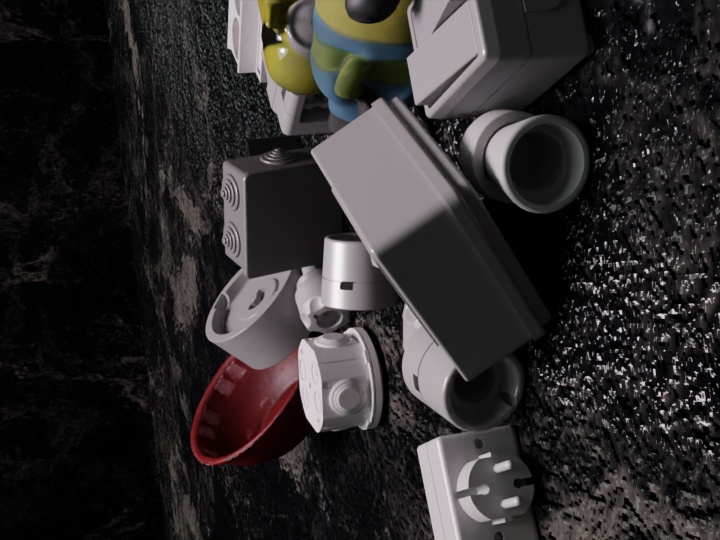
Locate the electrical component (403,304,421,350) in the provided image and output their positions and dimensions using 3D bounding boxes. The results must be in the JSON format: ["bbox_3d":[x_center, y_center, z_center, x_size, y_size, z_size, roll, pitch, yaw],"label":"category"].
[{"bbox_3d":[0.047,0.045,0.638,0.043,0.043,0.062,-130,35,-61],"label":"electrical component"}]

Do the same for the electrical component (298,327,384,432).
[{"bbox_3d":[-0.015,0.087,0.840,0.080,0.051,0.080,174,90,-73],"label":"electrical component"}]

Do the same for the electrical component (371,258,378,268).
[{"bbox_3d":[0.030,-0.029,0.663,0.066,0.048,0.055,-155,68,-70],"label":"electrical component"}]

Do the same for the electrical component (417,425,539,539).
[{"bbox_3d":[0.070,0.119,0.584,0.076,0.047,0.065,131,130,-67],"label":"electrical component"}]

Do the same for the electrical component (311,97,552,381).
[{"bbox_3d":[0.035,-0.017,0.550,0.108,0.056,0.108,53,-175,-38],"label":"electrical component"}]

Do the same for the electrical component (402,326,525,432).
[{"bbox_3d":[0.058,0.057,0.591,0.047,0.055,0.055,-142,48,-62],"label":"electrical component"}]

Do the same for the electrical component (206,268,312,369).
[{"bbox_3d":[-0.076,0.037,0.946,0.060,0.108,0.108,43,180,-25],"label":"electrical component"}]

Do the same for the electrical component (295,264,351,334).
[{"bbox_3d":[-0.033,0.019,0.886,0.043,0.043,0.062,100,158,-43],"label":"electrical component"}]

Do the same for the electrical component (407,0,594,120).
[{"bbox_3d":[0.058,-0.112,0.513,0.096,0.061,0.061,141,121,-70],"label":"electrical component"}]

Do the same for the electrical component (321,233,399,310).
[{"bbox_3d":[0.000,0.000,0.757,0.055,0.055,0.047,-153,61,-70],"label":"electrical component"}]

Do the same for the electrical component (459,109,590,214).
[{"bbox_3d":[0.076,-0.052,0.506,0.055,0.045,0.045,-147,52,-69],"label":"electrical component"}]

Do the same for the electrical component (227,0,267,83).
[{"bbox_3d":[-0.073,-0.229,0.891,0.078,0.063,0.121,-114,25,-45],"label":"electrical component"}]

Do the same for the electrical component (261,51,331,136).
[{"bbox_3d":[-0.043,-0.154,0.844,0.055,0.050,0.089,112,147,-56],"label":"electrical component"}]

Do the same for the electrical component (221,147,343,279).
[{"bbox_3d":[-0.063,-0.049,0.870,0.048,0.100,0.099,36,131,51],"label":"electrical component"}]
